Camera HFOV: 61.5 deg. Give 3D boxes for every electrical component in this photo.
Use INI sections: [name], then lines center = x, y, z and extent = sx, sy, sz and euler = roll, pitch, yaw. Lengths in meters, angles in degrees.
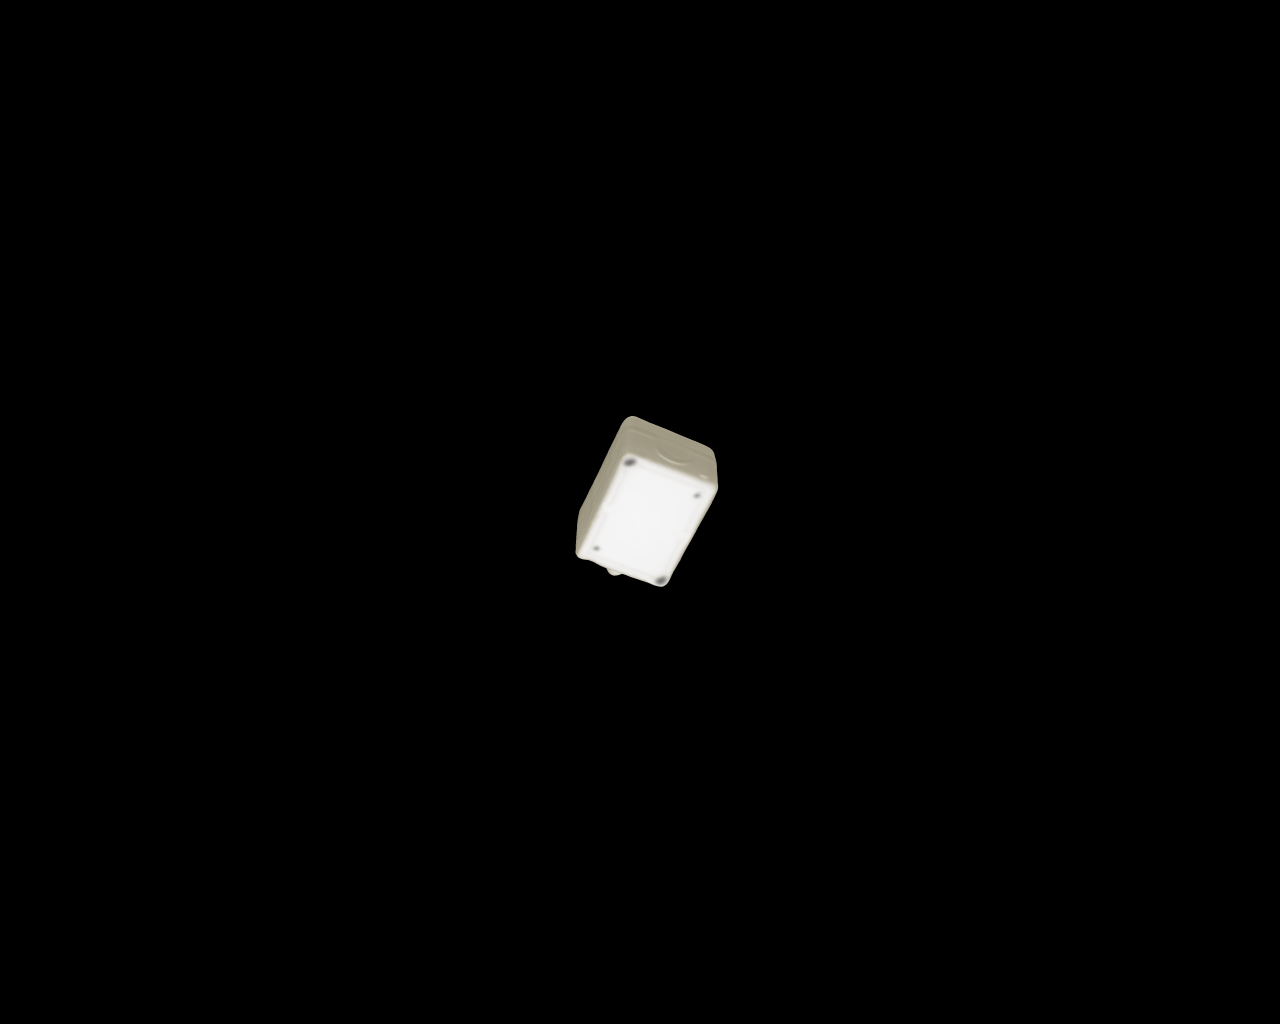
[electrical component]
center = 0.001, -0.003, 0.650
extent = 0.062, 0.096, 0.061
euler = 21, 28, -12
